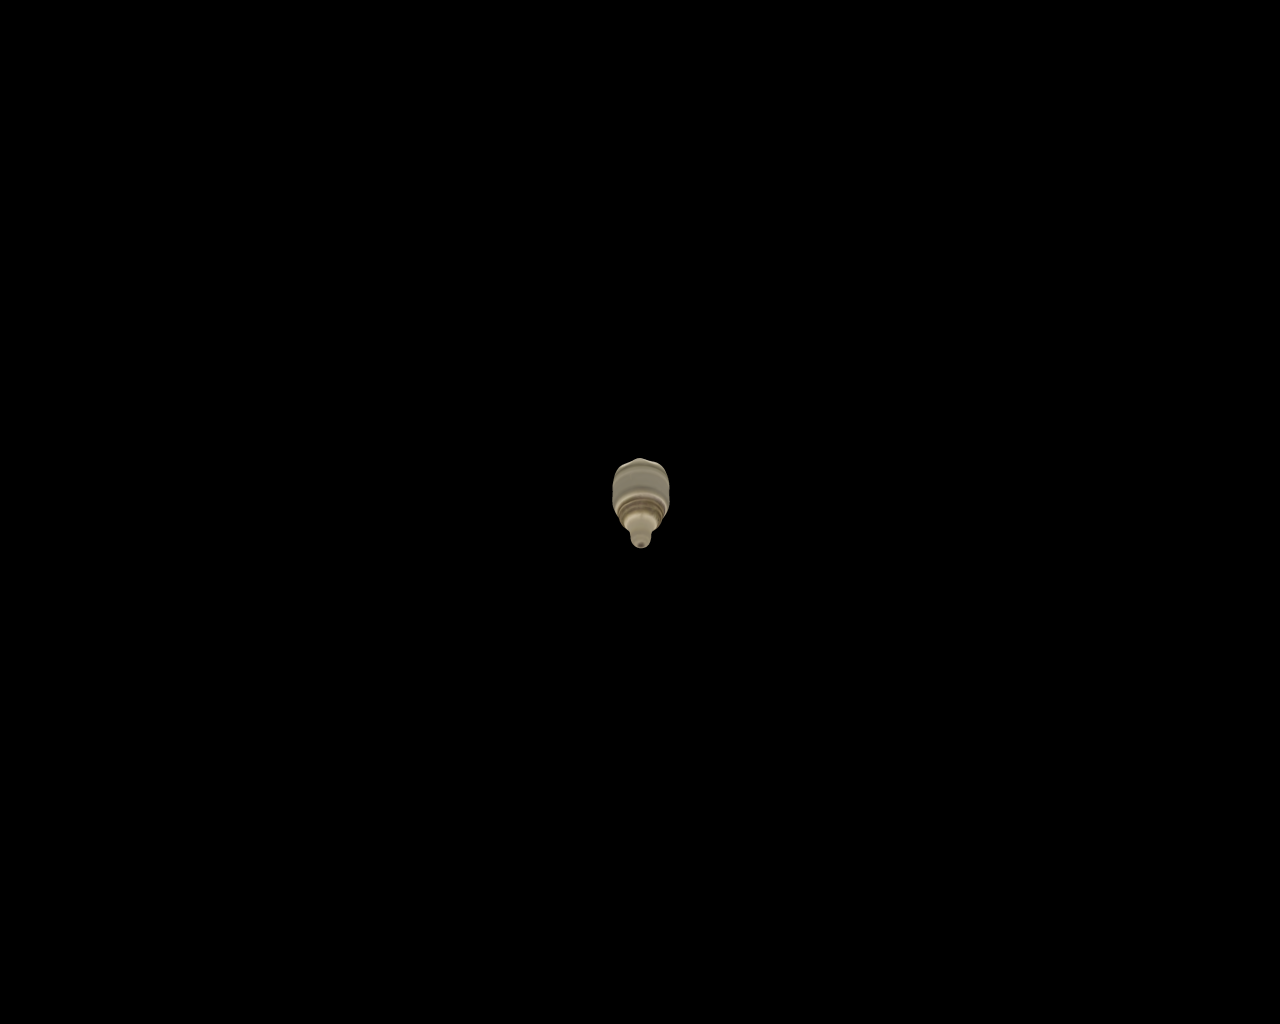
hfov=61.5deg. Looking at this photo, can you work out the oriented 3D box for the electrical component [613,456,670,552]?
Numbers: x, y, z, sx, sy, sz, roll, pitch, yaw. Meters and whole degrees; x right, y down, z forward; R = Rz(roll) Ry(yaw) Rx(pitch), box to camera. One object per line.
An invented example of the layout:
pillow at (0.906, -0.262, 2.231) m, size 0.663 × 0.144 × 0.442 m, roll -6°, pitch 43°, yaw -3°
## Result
electrical component at (0.001, -0.003, 0.650) m, size 0.035 × 0.061 × 0.035 m, roll 0°, pitch -43°, yaw 0°
